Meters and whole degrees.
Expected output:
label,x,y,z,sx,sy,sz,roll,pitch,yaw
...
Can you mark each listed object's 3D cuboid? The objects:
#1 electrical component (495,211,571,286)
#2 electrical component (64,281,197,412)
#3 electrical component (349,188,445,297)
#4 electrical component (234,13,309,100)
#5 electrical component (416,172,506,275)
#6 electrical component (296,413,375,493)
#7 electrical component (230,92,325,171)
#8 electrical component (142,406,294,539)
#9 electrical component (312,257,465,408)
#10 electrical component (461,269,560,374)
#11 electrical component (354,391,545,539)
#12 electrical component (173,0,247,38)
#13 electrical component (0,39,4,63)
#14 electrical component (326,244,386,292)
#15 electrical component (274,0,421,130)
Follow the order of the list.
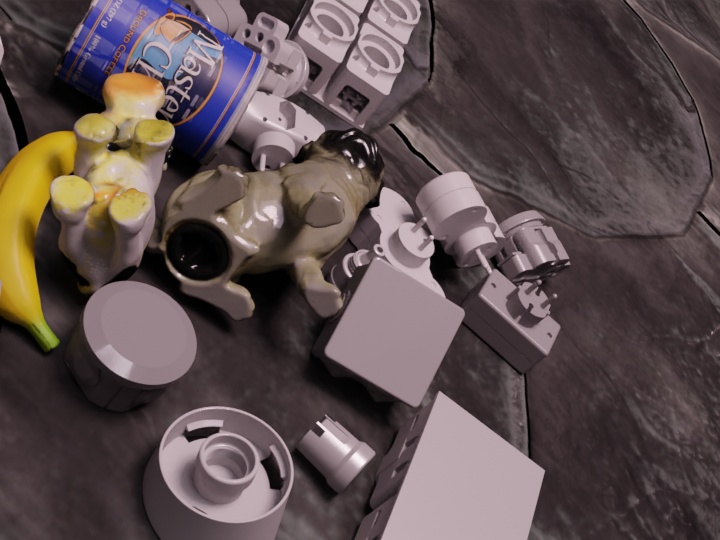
label,x,y,z,sx,sy,sz,roll,pitch,yaw
electrical component,0.162,-0.021,1.046,0.078,0.058,0.057,-6,64,-42
electrical component,-0.156,0.052,0.728,0.080,0.051,0.080,22,45,-24
electrical component,0.039,-0.016,0.928,0.052,0.073,0.138,5,54,-37
electrical component,-0.083,-0.186,0.977,0.058,0.078,0.057,31,9,30
electrical component,0.099,-0.029,0.967,0.073,0.052,0.138,65,9,23
electrical component,-0.018,0.132,0.783,0.046,0.040,0.040,42,40,7
electrical component,-0.075,-0.109,0.937,0.077,0.043,0.079,22,45,-23
electrical component,-0.093,0.142,0.713,0.099,0.064,0.099,14,42,-13
electrical component,0.020,0.050,0.850,0.100,0.048,0.099,32,76,-14
electrical component,0.146,0.036,0.970,0.083,0.075,0.047,41,40,-3
electrical component,0.057,0.194,0.775,0.105,0.060,0.186,37,41,-8
electrical component,-0.150,-0.242,0.980,0.059,0.053,0.095,-24,73,-48
electrical component,-0.295,-0.165,0.785,0.058,0.078,0.057,10,32,-33
electrical component,0.000,0.000,0.892,0.035,0.061,0.035,22,46,-24
electrical component,-0.008,-0.241,1.091,0.105,0.060,0.186,32,42,-14
